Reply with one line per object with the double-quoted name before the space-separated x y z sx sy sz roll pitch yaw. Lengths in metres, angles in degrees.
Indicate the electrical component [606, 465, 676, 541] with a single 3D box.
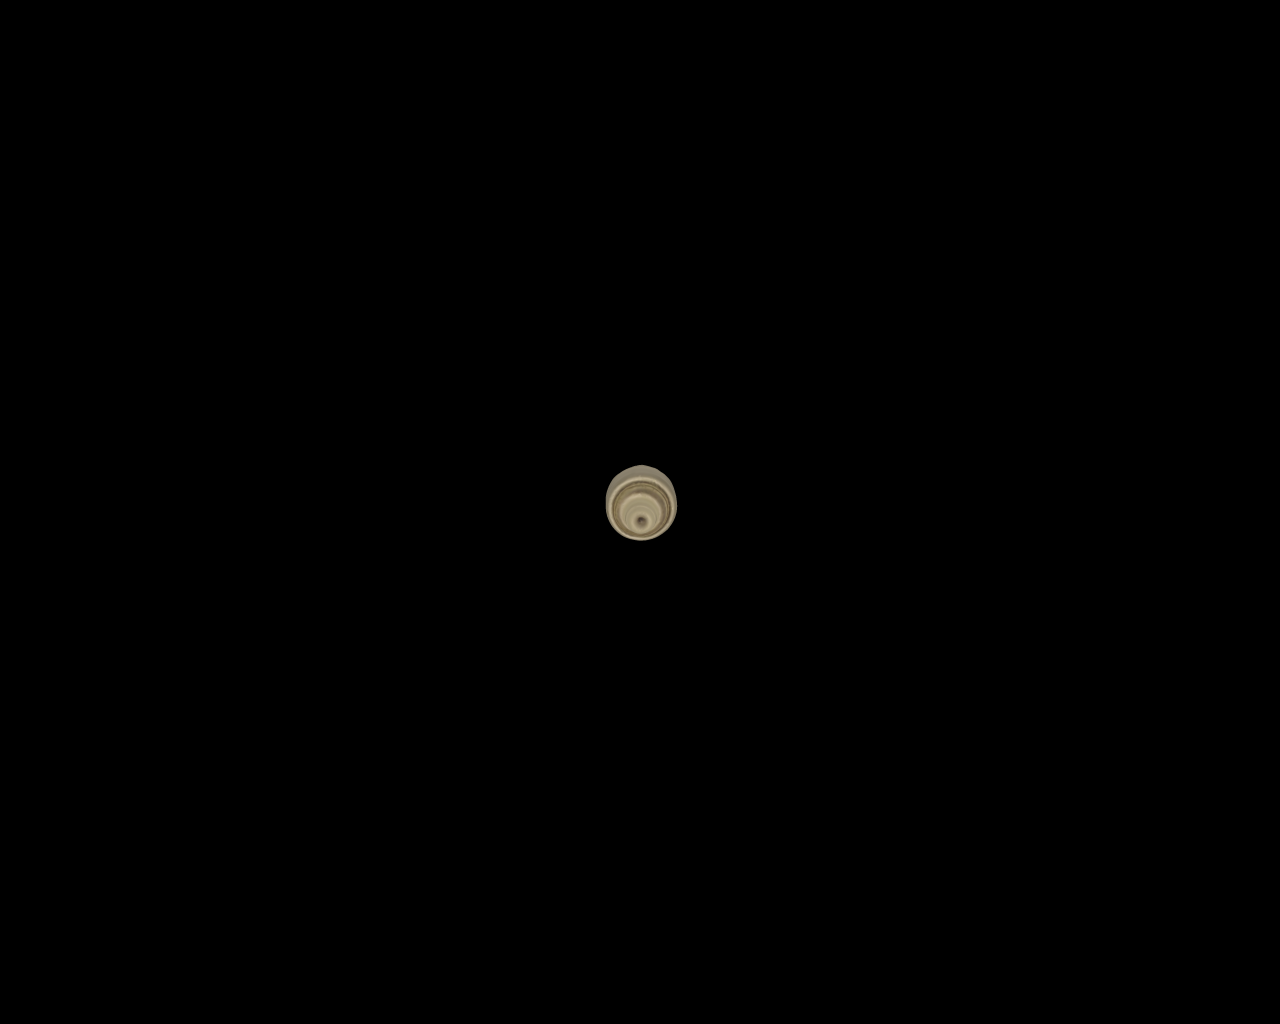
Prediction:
"electrical component" 0.001 -0.003 0.650 0.043 0.043 0.062 0 16 0
